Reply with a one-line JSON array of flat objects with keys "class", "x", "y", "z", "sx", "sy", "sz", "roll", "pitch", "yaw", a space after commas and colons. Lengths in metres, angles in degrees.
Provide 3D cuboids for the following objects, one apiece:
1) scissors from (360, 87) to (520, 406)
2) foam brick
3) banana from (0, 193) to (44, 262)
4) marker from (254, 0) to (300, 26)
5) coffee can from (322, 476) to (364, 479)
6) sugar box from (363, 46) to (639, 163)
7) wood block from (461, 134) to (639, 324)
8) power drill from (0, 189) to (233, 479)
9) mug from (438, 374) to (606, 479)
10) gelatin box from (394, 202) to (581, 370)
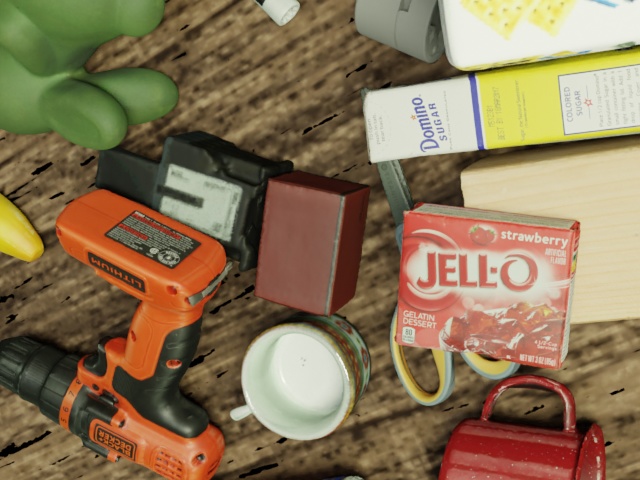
[{"class": "scissors", "x": 0.074, "y": 0.005, "z": 0.653, "sx": 0.096, "sy": 0.016, "sz": 0.202, "roll": 0, "pitch": 100, "yaw": 31}, {"class": "foam brick", "x": -0.004, "y": 0.001, "z": 0.668, "sx": 0.051, "sy": 0.053, "sz": 0.078, "roll": 12, "pitch": 103, "yaw": 18}, {"class": "banana", "x": -0.290, "y": -0.027, "z": 0.786, "sx": 0.198, "sy": 0.037, "sz": 0.069, "roll": 6, "pitch": 121, "yaw": 22}, {"class": "marker", "x": -0.061, "y": -0.182, "z": 0.673, "sx": 0.121, "sy": 0.020, "sz": 0.020, "roll": 45, "pitch": 112, "yaw": 8}, {"class": "coffee can", "x": -0.036, "y": 0.213, "z": 0.693, "sx": 0.140, "sy": 0.102, "sz": 0.103, "roll": -13, "pitch": 95, "yaw": 23}, {"class": "sugar box", "x": 0.120, "y": -0.076, "z": 0.583, "sx": 0.176, "sy": 0.093, "sz": 0.048, "roll": -3, "pitch": 99, "yaw": 21}, {"class": "wood block", "x": 0.190, "y": -0.013, "z": 0.570, "sx": 0.206, "sy": 0.090, "sz": 0.091, "roll": -8, "pitch": 98, "yaw": 22}, {"class": "power drill", "x": -0.138, "y": 0.062, "z": 0.705, "sx": 0.184, "sy": 0.057, "sz": 0.188, "roll": 23, "pitch": 128, "yaw": 13}, {"class": "mug", "x": 0.120, "y": 0.138, "z": 0.630, "sx": 0.082, "sy": 0.093, "sz": 0.117, "roll": 4, "pitch": 90, "yaw": 25}, {"class": "gelatin box", "x": 0.085, "y": 0.022, "z": 0.551, "sx": 0.089, "sy": 0.030, "sz": 0.073, "roll": 8, "pitch": 104, "yaw": 19}]
